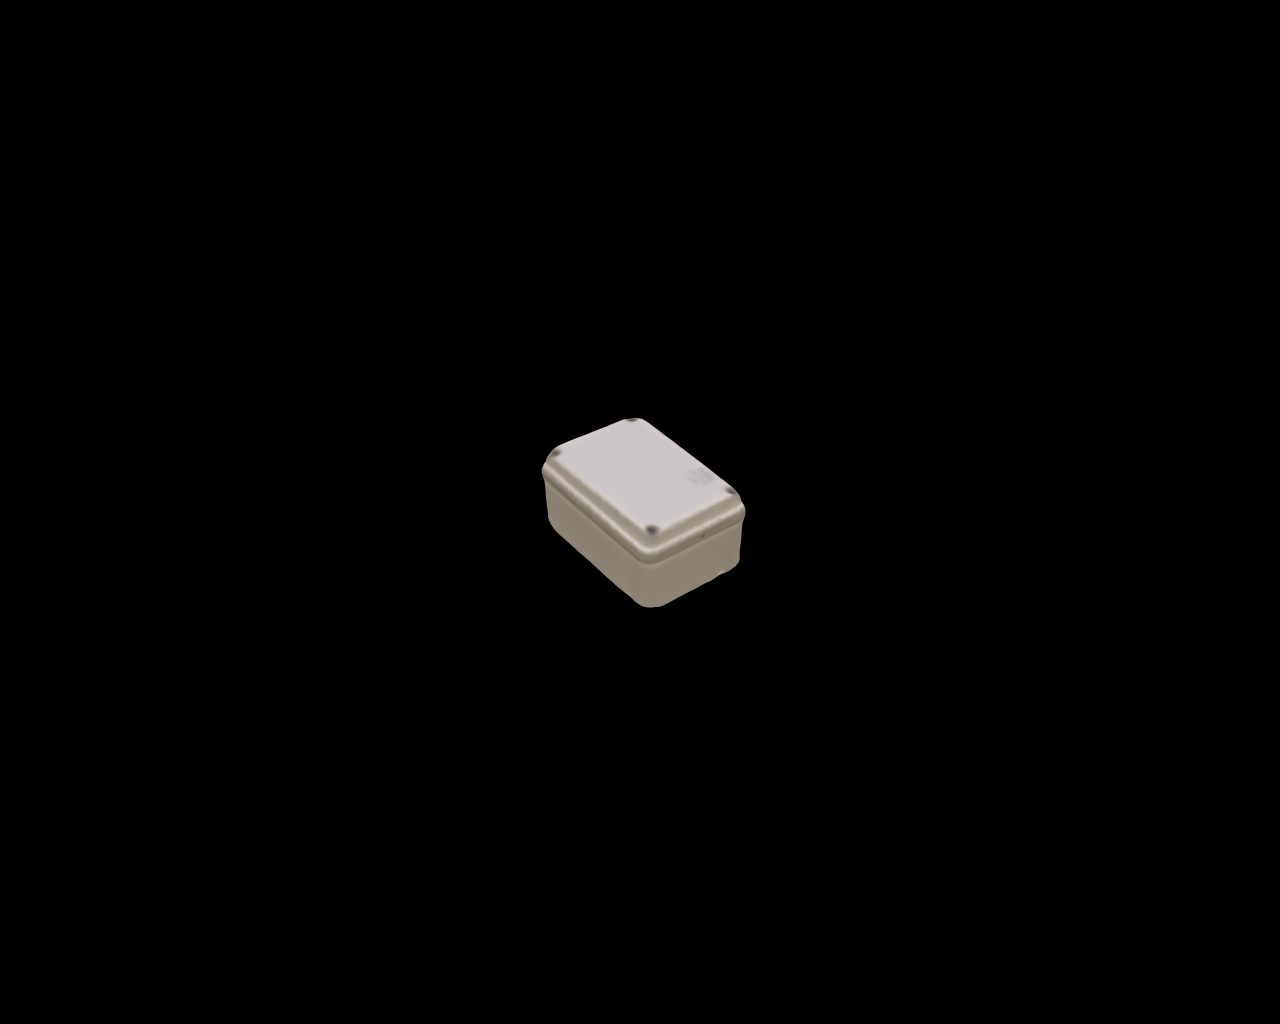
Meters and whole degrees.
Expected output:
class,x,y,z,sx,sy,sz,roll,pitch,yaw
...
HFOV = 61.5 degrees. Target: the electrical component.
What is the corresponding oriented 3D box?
class,x,y,z,sx,sy,sz,roll,pitch,yaw
electrical component,0.001,-0.003,0.650,0.078,0.057,0.113,-25,45,-28
